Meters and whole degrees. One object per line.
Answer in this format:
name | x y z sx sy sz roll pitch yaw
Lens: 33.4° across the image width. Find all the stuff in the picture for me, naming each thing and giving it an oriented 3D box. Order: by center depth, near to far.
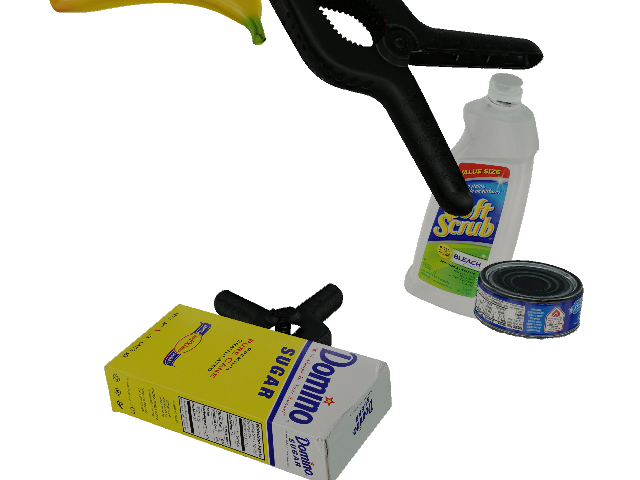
sugar box | -0.049 0.100 0.729 0.176 0.048 0.093 10 32 27
clamp | 0.050 -0.120 0.747 0.210 0.164 0.036 27 -30 -10
tuna can | 0.168 0.046 0.864 0.086 0.034 0.086 2 21 -1
banana | -0.130 -0.210 0.899 0.198 0.069 0.037 11 -41 16
clamp | -0.043 0.077 0.944 0.120 0.039 0.171 -6 16 5
bleach bottle | 0.150 -0.047 1.043 0.103 0.251 0.068 22 38 21
